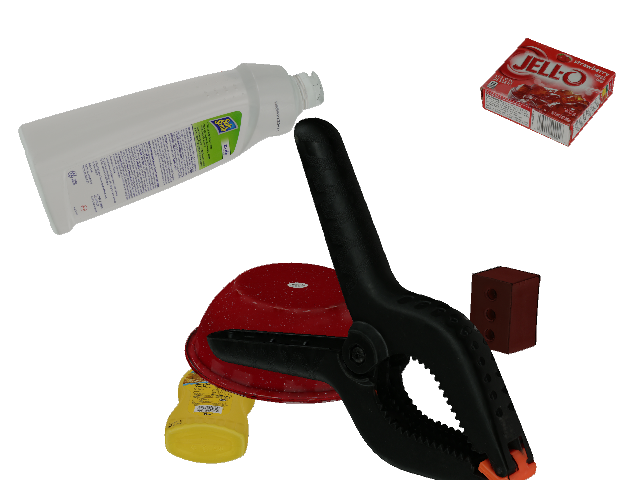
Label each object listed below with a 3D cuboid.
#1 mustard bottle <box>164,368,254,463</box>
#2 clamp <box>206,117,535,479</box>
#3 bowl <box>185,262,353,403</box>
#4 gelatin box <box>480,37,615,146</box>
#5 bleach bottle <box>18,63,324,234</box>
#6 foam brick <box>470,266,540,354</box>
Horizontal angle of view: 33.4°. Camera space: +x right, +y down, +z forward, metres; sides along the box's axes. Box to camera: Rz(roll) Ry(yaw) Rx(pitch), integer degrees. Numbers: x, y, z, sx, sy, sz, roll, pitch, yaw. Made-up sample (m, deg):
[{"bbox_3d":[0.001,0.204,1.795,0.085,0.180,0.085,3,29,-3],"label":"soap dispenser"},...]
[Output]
[{"bbox_3d":[-0.130,0.196,1.314,0.096,0.058,0.191,1,25,2],"label":"mustard bottle"},{"bbox_3d":[0.030,0.045,0.556,0.210,0.165,0.036,36,32,31],"label":"clamp"},{"bbox_3d":[-0.018,0.058,0.784,0.162,0.055,0.162,3,20,-1],"label":"bowl"},{"bbox_3d":[0.193,-0.129,0.910,0.089,0.073,0.030,30,-28,28],"label":"gelatin box"},{"bbox_3d":[-0.118,-0.088,0.900,0.250,0.068,0.102,-19,-31,-12],"label":"bleach bottle"},{"bbox_3d":[0.190,0.071,1.103,0.053,0.078,0.051,13,19,43],"label":"foam brick"}]
